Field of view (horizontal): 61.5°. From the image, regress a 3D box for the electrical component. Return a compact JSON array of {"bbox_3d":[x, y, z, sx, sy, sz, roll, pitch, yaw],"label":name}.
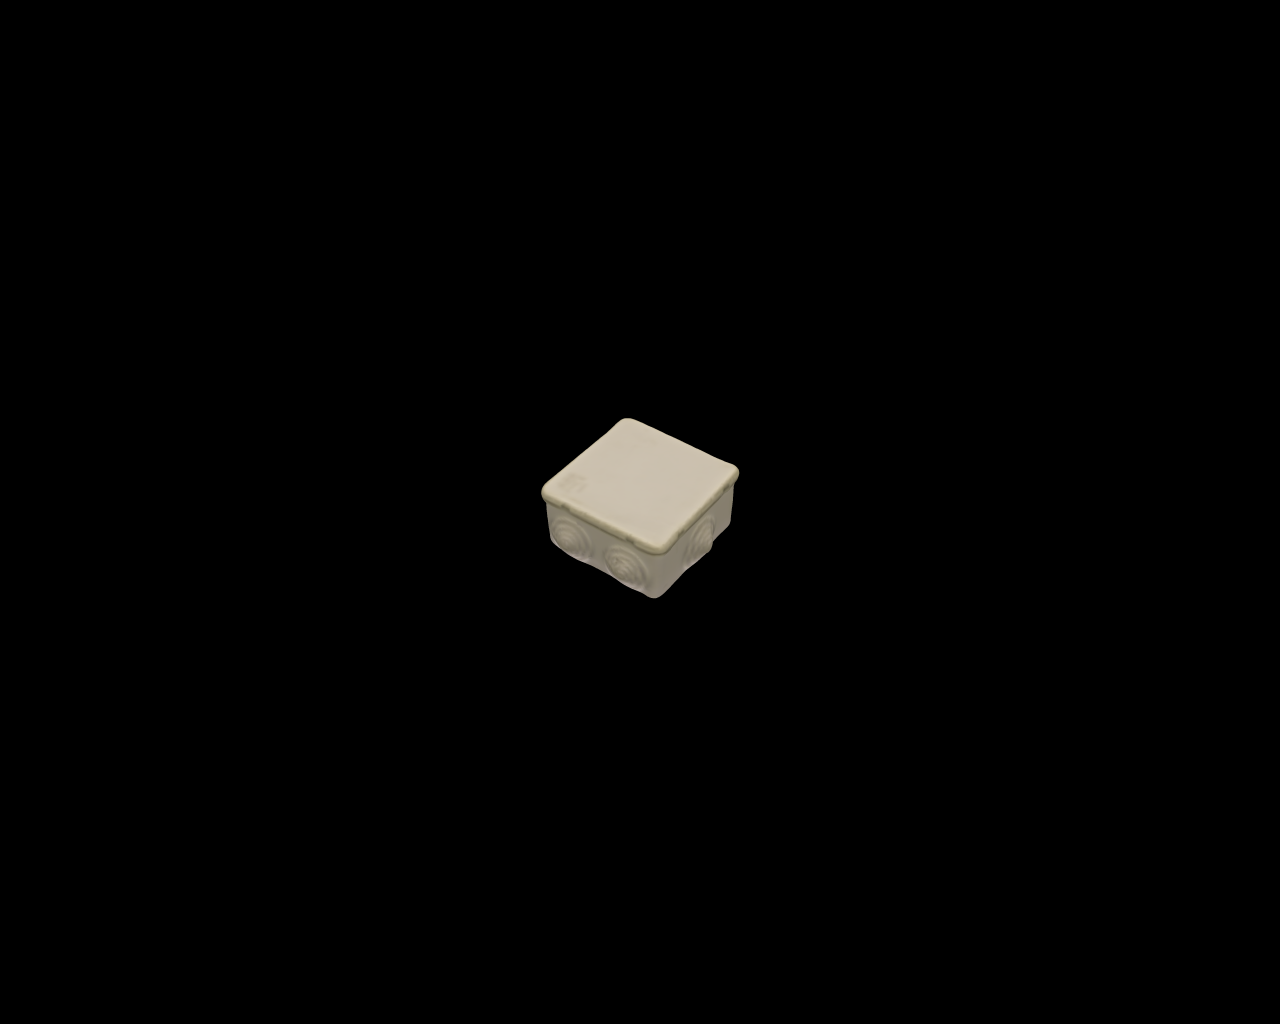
[{"bbox_3d":[0.001,-0.003,0.650,0.100,0.048,0.100,27,50,25],"label":"electrical component"}]
